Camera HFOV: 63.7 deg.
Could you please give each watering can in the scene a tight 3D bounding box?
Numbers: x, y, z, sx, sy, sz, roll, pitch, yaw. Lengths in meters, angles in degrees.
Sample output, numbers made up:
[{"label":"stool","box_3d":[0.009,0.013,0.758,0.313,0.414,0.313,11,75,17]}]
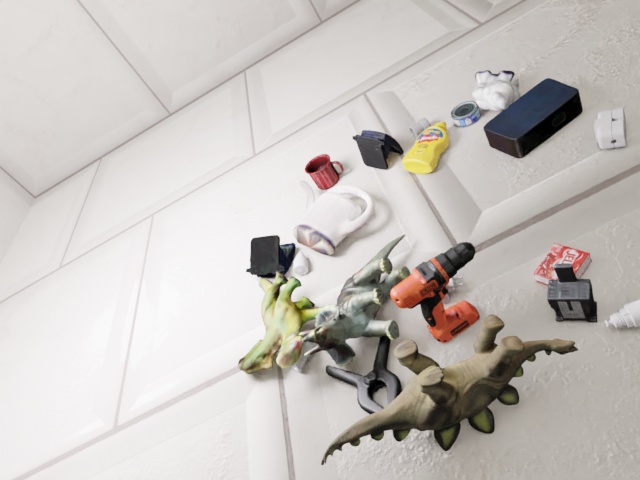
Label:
[{"label":"watering can","box_3d":[0.004,-0.074,1.480,0.350,0.227,0.102,18,-28,47]}]

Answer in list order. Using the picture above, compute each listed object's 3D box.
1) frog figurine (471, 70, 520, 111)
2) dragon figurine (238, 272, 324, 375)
[{"label":"frog figurine","box_3d":[0.500,-0.402,1.450,0.137,0.163,0.120,15,-45,-14]},{"label":"dragon figurine","box_3d":[-0.125,0.210,1.263,0.121,0.246,0.410,46,-20,-21]}]
